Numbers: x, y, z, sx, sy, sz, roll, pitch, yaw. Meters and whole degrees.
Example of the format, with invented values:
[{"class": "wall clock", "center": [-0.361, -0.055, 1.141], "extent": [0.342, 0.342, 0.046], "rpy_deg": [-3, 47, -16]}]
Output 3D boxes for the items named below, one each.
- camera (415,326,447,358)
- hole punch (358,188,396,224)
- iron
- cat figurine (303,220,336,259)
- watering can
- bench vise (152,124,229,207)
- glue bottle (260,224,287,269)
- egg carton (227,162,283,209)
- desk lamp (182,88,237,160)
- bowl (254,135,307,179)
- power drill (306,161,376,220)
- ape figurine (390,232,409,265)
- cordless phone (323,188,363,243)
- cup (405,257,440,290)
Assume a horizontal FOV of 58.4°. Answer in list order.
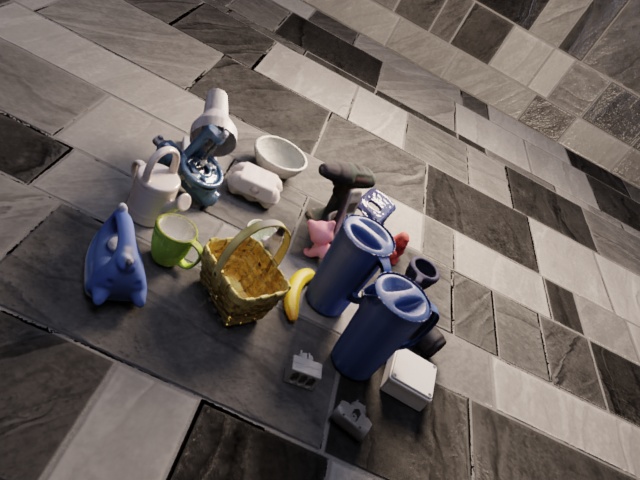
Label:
[{"class": "camera", "center": [0.241, 0.220, 1.408], "extent": [0.144, 0.100, 0.136], "rpy_deg": [-17, 57, -47]}, {"class": "hole punch", "center": [0.160, -0.089, 1.728], "extent": [0.108, 0.091, 0.101], "rpy_deg": [40, 36, 12]}, {"class": "iron", "center": [-0.402, 0.008, 1.151], "extent": [0.119, 0.141, 0.257], "rpy_deg": [7, 42, -30]}, {"class": "cat figurine", "center": [0.014, 0.005, 1.483], "extent": [0.127, 0.117, 0.067], "rpy_deg": [46, 38, 19]}, {"class": "watering can", "center": [-0.362, -0.126, 1.297], "extent": [0.173, 0.194, 0.101], "rpy_deg": [30, 35, -2]}, {"class": "bench vise", "center": [-0.317, -0.205, 1.403], "extent": [0.208, 0.219, 0.121], "rpy_deg": [24, 36, -11]}, {"class": "glue bottle", "center": [-0.116, 0.027, 1.313], "extent": [0.078, 0.173, 0.037], "rpy_deg": [34, 35, 3]}, {"class": "egg carton", "center": [-0.177, -0.151, 1.571], "extent": [0.150, 0.069, 0.107], "rpy_deg": [23, 36, -12]}, {"class": "desk lamp", "center": [-0.296, -0.279, 1.513], "extent": [0.118, 0.213, 0.203], "rpy_deg": [13, 39, -24]}, {"class": "bowl", "center": [-0.126, -0.234, 1.704], "extent": [0.168, 0.074, 0.167], "rpy_deg": [20, 37, -16]}, {"class": "power drill", "center": [0.047, -0.133, 1.596], "extent": [0.230, 0.208, 0.075], "rpy_deg": [-11, 53, -44]}, {"class": "ape figurine", "center": [0.224, 0.015, 1.650], "extent": [0.078, 0.092, 0.076], "rpy_deg": [-4, 48, -39]}, {"class": "cordless phone", "center": [0.088, -0.066, 1.566], "extent": [0.148, 0.185, 0.094], "rpy_deg": [-17, 57, -47]}, {"class": "cup", "center": [0.261, 0.113, 1.557], "extent": [0.091, 0.095, 0.118], "rpy_deg": [35, 35, 5]}]
